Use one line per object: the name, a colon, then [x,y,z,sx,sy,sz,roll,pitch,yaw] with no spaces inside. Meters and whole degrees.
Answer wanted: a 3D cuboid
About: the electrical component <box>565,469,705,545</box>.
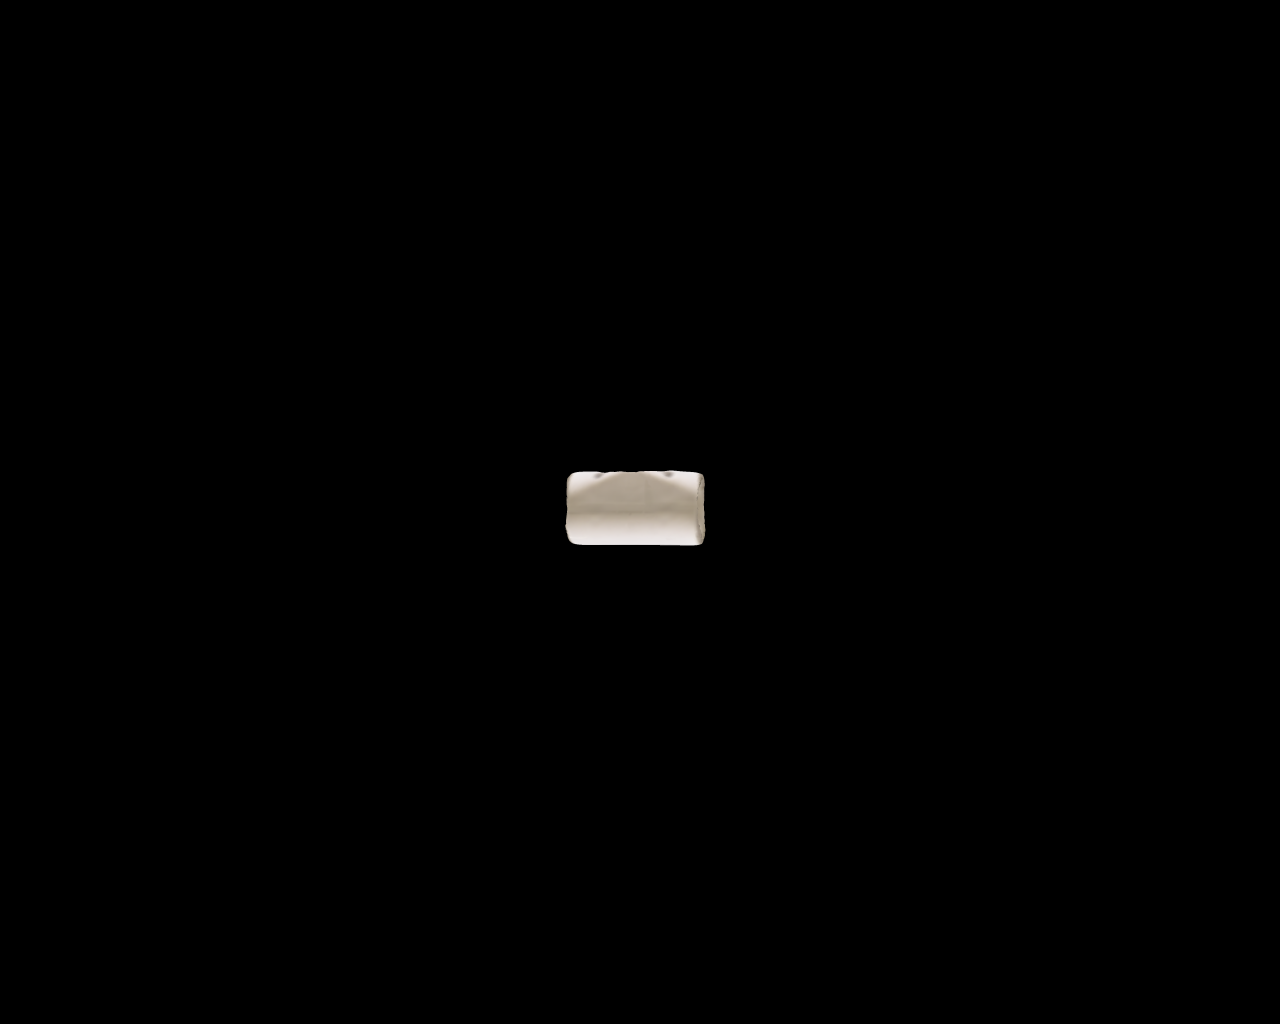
electrical component: [0.001,-0.003,0.650,0.077,0.044,0.079,0,0,9]
